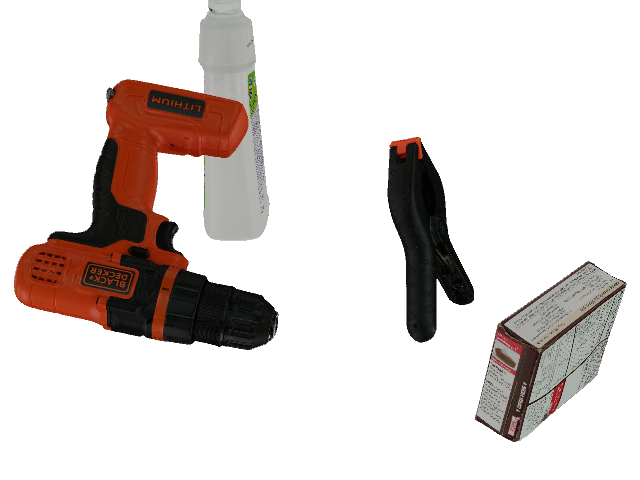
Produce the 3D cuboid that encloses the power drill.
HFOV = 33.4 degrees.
[{"bbox_3d":[-0.107,-0.018,0.768,0.184,0.187,0.057,12,-28,-1],"label":"power drill"}]

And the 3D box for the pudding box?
[{"bbox_3d":[0.162,0.077,0.747,0.039,0.090,0.113,31,42,31],"label":"pudding box"}]

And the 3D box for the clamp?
[{"bbox_3d":[0.087,0.001,0.918,0.039,0.171,0.120,-13,16,24],"label":"clamp"}]

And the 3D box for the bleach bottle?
[{"bbox_3d":[-0.089,-0.130,1.070,0.068,0.251,0.102,0,29,0],"label":"bleach bottle"}]
